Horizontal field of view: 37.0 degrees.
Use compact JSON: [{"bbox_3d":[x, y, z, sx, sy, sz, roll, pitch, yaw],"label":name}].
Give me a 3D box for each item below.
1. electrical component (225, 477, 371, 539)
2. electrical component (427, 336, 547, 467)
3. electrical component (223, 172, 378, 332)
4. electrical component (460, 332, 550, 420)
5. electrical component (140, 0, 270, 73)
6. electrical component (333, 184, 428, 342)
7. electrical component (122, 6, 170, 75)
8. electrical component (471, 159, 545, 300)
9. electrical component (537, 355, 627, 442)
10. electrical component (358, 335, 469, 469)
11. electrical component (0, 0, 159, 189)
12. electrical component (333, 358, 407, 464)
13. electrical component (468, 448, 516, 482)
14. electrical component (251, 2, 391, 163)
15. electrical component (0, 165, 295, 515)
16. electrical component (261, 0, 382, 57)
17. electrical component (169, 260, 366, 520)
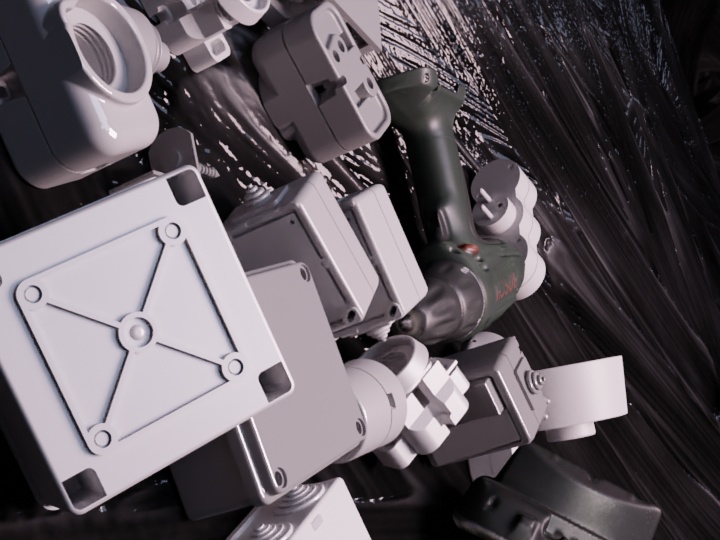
[{"bbox_3d":[-0.026,0.164,0.547,0.099,0.048,0.100,66,26,-8],"label":"electrical component"},{"bbox_3d":[0.085,0.093,0.756,0.061,0.096,0.061,64,29,-11],"label":"electrical component"},{"bbox_3d":[-0.039,-0.012,0.631,0.096,0.062,0.061,61,23,-17],"label":"electrical component"},{"bbox_3d":[0.110,0.094,0.837,0.079,0.043,0.077,22,35,1],"label":"electrical component"},{"bbox_3d":[-0.092,-0.167,0.648,0.078,0.057,0.058,62,27,-15],"label":"electrical component"},{"bbox_3d":[0.000,0.000,0.699,0.096,0.062,0.061,66,26,-7],"label":"electrical component"},{"bbox_3d":[-0.125,-0.116,0.565,0.062,0.043,0.043,-4,75,-65],"label":"electrical component"},{"bbox_3d":[0.127,-0.047,0.987,0.074,0.052,0.138,42,38,-43],"label":"electrical component"},{"bbox_3d":[0.172,0.111,0.903,0.108,0.108,0.060,3,75,-62],"label":"electrical component"},{"bbox_3d":[0.029,0.080,0.696,0.078,0.058,0.057,-48,117,-25],"label":"electrical component"},{"bbox_3d":[-0.138,-0.094,0.504,0.095,0.059,0.054,67,26,-5],"label":"electrical component"},{"bbox_3d":[-0.007,0.084,0.637,0.047,0.055,0.055,-16,86,-60],"label":"electrical component"},{"bbox_3d":[0.149,0.175,0.847,0.138,0.074,0.052,52,31,-32],"label":"electrical component"},{"bbox_3d":[-0.029,-0.125,0.735,0.095,0.059,0.053,61,28,-17],"label":"electrical component"},{"bbox_3d":[-0.100,0.027,0.443,0.109,0.056,0.108,-28,98,-29],"label":"electrical component"},{"bbox_3d":[-0.042,-0.250,0.797,0.105,0.060,0.186,37,41,-48],"label":"electrical component"},{"bbox_3d":[-0.057,0.058,0.555,0.109,0.056,0.108,-18,88,-64],"label":"electrical component"}]
